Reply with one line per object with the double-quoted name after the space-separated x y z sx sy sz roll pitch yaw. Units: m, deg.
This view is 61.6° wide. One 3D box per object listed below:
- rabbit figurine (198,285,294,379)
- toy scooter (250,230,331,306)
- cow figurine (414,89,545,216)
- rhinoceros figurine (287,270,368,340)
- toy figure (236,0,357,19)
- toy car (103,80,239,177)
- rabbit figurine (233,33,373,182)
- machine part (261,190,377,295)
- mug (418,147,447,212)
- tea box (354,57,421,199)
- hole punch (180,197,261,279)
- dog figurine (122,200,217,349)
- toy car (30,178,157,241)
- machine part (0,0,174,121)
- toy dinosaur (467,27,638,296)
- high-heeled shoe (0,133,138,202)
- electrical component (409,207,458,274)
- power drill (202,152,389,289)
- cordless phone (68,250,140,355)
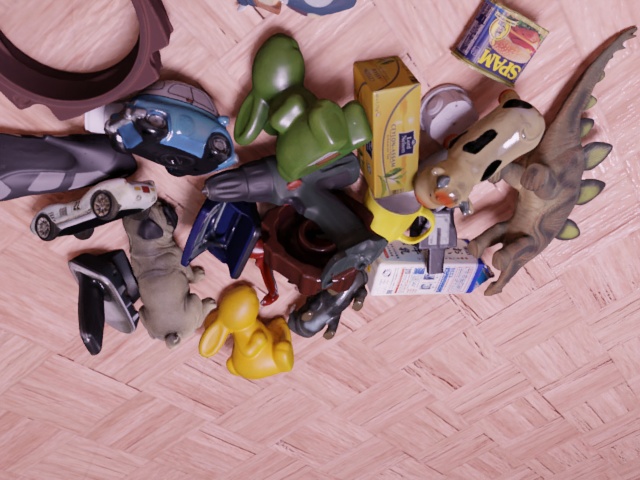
-0.137 0.159 0.979 0.162 0.122 0.173 -11 119 8 "rabbit figurine"
-0.045 0.040 0.867 0.184 0.135 0.075 4 167 -14 "toy scooter"
0.213 -0.109 0.728 0.195 0.127 0.085 -37 108 17 "cow figurine"
0.007 0.113 0.960 0.073 0.112 0.190 33 122 -17 "rhinoceros figurine"
-0.034 -0.296 0.628 0.154 0.058 0.064 -4 92 -10 "toy figure"
-0.184 -0.147 0.683 0.109 0.103 0.161 -12 158 41 "toy car"
-0.033 -0.173 0.695 0.159 0.170 0.121 -26 178 41 "rabbit figurine"
-0.002 -0.002 0.811 0.179 0.179 0.056 -4 147 -11 "machine part"
0.207 -0.102 0.847 0.107 0.081 0.109 -35 151 9 "mug"
0.093 -0.156 0.754 0.068 0.098 0.169 -11 130 -6 "tea box"
-0.150 -0.019 0.797 0.092 0.116 0.142 13 122 -21 "hole punch"
-0.242 0.049 0.802 0.121 0.172 0.190 -22 140 -10 "dog figurine"
-0.313 -0.040 0.739 0.202 0.056 0.073 -15 175 26 "toy car"
-0.282 -0.246 0.585 0.201 0.087 0.201 -22 134 4 "machine part"
0.364 -0.097 0.857 0.198 0.105 0.470 -9 127 -31 "toy dinosaur"
-0.378 -0.090 0.728 0.249 0.086 0.145 -14 167 21 "high-heeled shoe"
0.193 -0.005 0.912 0.075 0.048 0.119 -5 103 -12 "electrical component"
-0.020 -0.036 0.744 0.232 0.207 0.086 -22 149 -29 "power drill"
-0.328 0.117 0.824 0.089 0.184 0.146 -14 132 -8 "cordless phone"
